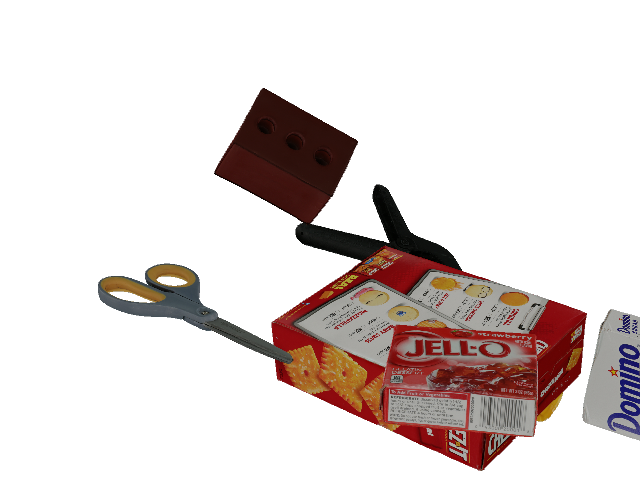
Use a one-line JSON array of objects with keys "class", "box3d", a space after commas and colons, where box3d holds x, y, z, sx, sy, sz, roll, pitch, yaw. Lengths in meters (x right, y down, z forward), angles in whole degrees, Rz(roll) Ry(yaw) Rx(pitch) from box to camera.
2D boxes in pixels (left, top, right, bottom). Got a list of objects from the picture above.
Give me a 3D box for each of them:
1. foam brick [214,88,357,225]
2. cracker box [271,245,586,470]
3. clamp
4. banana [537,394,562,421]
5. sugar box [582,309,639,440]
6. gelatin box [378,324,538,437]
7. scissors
[{"class": "foam brick", "box3d": [-0.024, -0.058, 0.740, 0.078, 0.053, 0.051, 28, -28, -6]}, {"class": "cracker box", "box3d": [0.091, 0.092, 0.909, 0.214, 0.072, 0.163, 19, 36, 36]}, {"class": "clamp", "box3d": [0.083, 0.016, 1.247, 0.164, 0.036, 0.210, -22, 52, -39]}, {"class": "banana", "box3d": [0.221, 0.116, 1.135, 0.069, 0.037, 0.198, -26, 35, 1]}, {"class": "sugar box", "box3d": [0.301, 0.124, 0.837, 0.176, 0.093, 0.048, 14, 27, 21]}, {"class": "gelatin box", "box3d": [0.083, 0.080, 0.632, 0.089, 0.030, 0.073, 4, 25, 9]}, {"class": "scissors", "box3d": [-0.093, 0.056, 0.900, 0.202, 0.016, 0.096, 14, 26, 22]}]
